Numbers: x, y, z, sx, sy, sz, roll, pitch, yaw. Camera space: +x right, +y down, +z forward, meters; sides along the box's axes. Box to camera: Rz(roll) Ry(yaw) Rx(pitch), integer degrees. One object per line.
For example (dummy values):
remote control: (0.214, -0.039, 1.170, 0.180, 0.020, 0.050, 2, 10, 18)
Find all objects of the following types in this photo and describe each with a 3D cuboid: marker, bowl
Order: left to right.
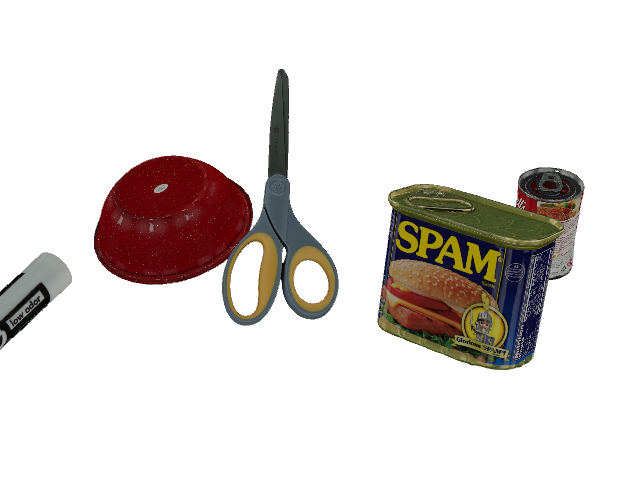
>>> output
marker: (-0.149, 0.048, 0.444, 0.020, 0.020, 0.121, 0, 36, 38)
bowl: (-0.150, -0.033, 1.041, 0.162, 0.162, 0.055, -6, -46, 6)

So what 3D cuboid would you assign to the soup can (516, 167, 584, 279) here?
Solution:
soup can: (0.241, -0.017, 1.135, 0.068, 0.102, 0.068, -1, 34, 1)

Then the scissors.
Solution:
scissors: (-0.016, -0.027, 0.816, 0.096, 0.201, 0.016, 18, -12, -2)

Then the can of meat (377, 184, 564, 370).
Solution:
can of meat: (0.085, 0.021, 0.634, 0.102, 0.084, 0.057, 20, 24, 33)
